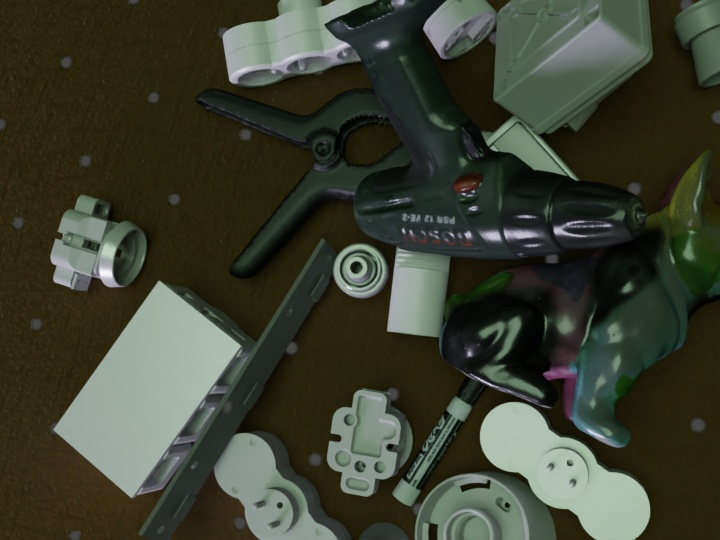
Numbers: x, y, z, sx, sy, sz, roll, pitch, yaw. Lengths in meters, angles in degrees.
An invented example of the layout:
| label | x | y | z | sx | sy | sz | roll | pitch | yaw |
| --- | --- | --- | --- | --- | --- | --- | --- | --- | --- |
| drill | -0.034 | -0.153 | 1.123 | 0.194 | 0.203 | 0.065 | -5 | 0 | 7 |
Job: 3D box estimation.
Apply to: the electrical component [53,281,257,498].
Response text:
| label | x | y | z | sx | sy | sz | roll | pitch | yaw |
| --- | --- | --- | --- | --- | --- | --- | --- | --- | --- |
| electrical component | -0.162 | 0.097 | 0.880 | 0.089 | 0.062 | 0.150 | 37 | 94 | 14 |

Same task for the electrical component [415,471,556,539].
| label | x | y | z | sx | sy | sz | roll | pitch | yaw |
| --- | --- | --- | --- | --- | --- | --- | --- | --- | --- |
| electrical component | 0.094 | 0.202 | 0.818 | 0.099 | 0.064 | 0.099 | -7 | 74 | 24 |

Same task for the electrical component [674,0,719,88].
| label | x | y | z | sx | sy | sz | roll | pitch | yaw |
| --- | --- | --- | --- | --- | --- | --- | --- | --- | --- |
| electrical component | 0.267 | -0.172 | 0.810 | 0.045 | 0.045 | 0.055 | -22 | 80 | 11 |

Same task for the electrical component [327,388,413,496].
| label | x | y | z | sx | sy | sz | roll | pitch | yaw |
| --- | --- | --- | --- | --- | --- | --- | --- | --- | --- |
| electrical component | 0.009 | 0.132 | 0.837 | 0.058 | 0.057 | 0.078 | 8 | 86 | 14 |

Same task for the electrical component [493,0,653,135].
| label | x | y | z | sx | sy | sz | roll | pitch | yaw |
| --- | --- | --- | --- | --- | --- | --- | --- | --- | --- |
| electrical component | 0.154 | -0.173 | 0.787 | 0.109 | 0.056 | 0.108 | -36 | 34 | 41 |

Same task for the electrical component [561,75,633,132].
| label | x | y | z | sx | sy | sz | roll | pitch | yaw |
| --- | --- | --- | --- | --- | --- | --- | --- | --- | --- |
| electrical component | 0.173 | -0.140 | 0.832 | 0.044 | 0.044 | 0.065 | 42 | 100 | 14 |

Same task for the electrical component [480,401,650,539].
| label | x | y | z | sx | sy | sz | roll | pitch | yaw |
| --- | --- | --- | --- | --- | --- | --- | --- | --- | --- |
| electrical component | 0.150 | 0.149 | 0.792 | 0.138 | 0.074 | 0.052 | 35 | 93 | 14 |

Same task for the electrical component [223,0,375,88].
| label | x | y | z | sx | sy | sz | roll | pitch | yaw |
| --- | --- | --- | --- | --- | --- | --- | --- | --- | --- |
| electrical component | -0.047 | -0.204 | 0.886 | 0.138 | 0.052 | 0.073 | -12 | 82 | 12 |

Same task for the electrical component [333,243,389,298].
| label | x | y | z | sx | sy | sz | roll | pitch | yaw |
| --- | --- | --- | --- | --- | --- | --- | --- | --- | --- |
| electrical component | 0.000 | 0.000 | 0.848 | 0.043 | 0.062 | 0.043 | 0 | 87 | 5 |

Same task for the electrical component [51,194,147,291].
| label | x | y | z | sx | sy | sz | roll | pitch | yaw |
| --- | --- | --- | --- | --- | --- | --- | --- | --- | --- |
| electrical component | -0.218 | -0.018 | 0.907 | 0.057 | 0.058 | 0.078 | 17 | 89 | 18 |

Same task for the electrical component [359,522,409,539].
| label | x | y | z | sx | sy | sz | roll | pitch | yaw |
| --- | --- | --- | --- | --- | --- | --- | --- | --- | --- |
| electrical component | 0.012 | 0.219 | 0.823 | 0.044 | 0.065 | 0.044 | -1 | 84 | 14 |

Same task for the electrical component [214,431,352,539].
| label | x | y | z | sx | sy | sz | roll | pitch | yaw |
| --- | --- | --- | --- | --- | --- | --- | --- | --- | --- |
| electrical component | -0.065 | 0.188 | 0.841 | 0.052 | 0.074 | 0.138 | -40 | 77 | 7 |

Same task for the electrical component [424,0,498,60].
| label | x | y | z | sx | sy | sz | roll | pitch | yaw |
| --- | --- | --- | --- | --- | --- | --- | --- | --- | --- |
| electrical component | 0.074 | -0.204 | 0.856 | 0.055 | 0.055 | 0.047 | -36 | 74 | 8 |

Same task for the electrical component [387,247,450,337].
| label | x | y | z | sx | sy | sz | roll | pitch | yaw |
| --- | --- | --- | --- | --- | --- | --- | --- | --- | --- |
| electrical component | 0.047 | 0.010 | 0.846 | 0.043 | 0.043 | 0.081 | 6 | 86 | 14 |

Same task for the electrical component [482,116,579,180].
| label | x | y | z | sx | sy | sz | roll | pitch | yaw |
| --- | --- | --- | --- | --- | --- | --- | --- | --- | --- |
| electrical component | 0.122 | -0.073 | 0.827 | 0.062 | 0.061 | 0.096 | -41 | 77 | 7 |
